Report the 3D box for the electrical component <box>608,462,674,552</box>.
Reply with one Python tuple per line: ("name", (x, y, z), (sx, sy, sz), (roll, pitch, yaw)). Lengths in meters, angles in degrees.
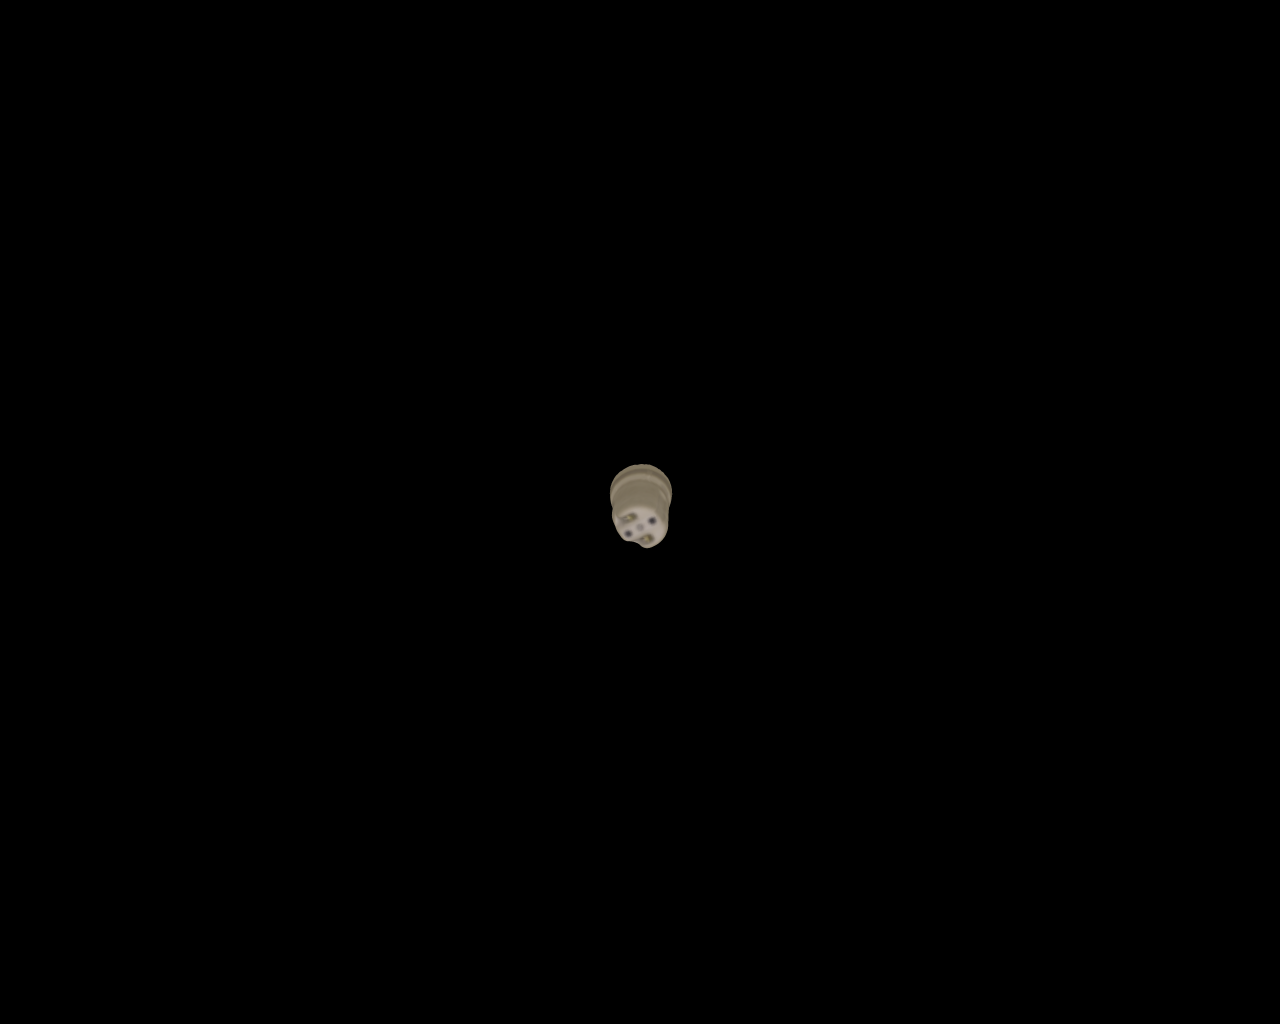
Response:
("electrical component", (0.001, -0.003, 0.650), (0.040, 0.040, 0.046), (0, 32, 0))
